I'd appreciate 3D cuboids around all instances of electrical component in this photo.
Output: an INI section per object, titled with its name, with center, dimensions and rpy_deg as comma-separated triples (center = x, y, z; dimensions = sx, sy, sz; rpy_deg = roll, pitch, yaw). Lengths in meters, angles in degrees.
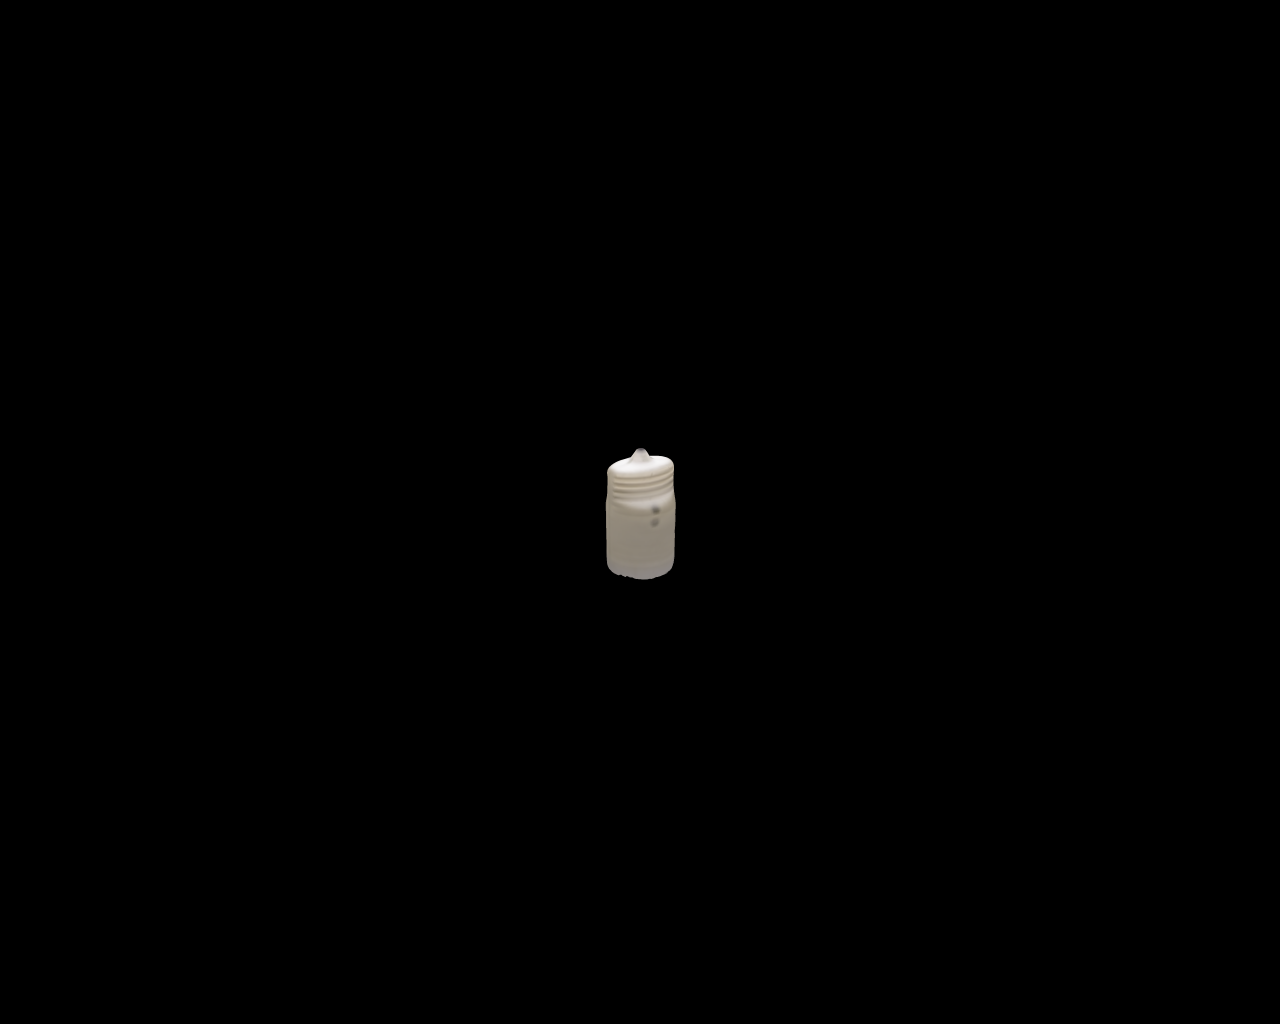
[electrical component]
center = 0.001, -0.003, 0.650
dimensions = 0.043, 0.080, 0.043
rpy_deg = 0, 25, 0
